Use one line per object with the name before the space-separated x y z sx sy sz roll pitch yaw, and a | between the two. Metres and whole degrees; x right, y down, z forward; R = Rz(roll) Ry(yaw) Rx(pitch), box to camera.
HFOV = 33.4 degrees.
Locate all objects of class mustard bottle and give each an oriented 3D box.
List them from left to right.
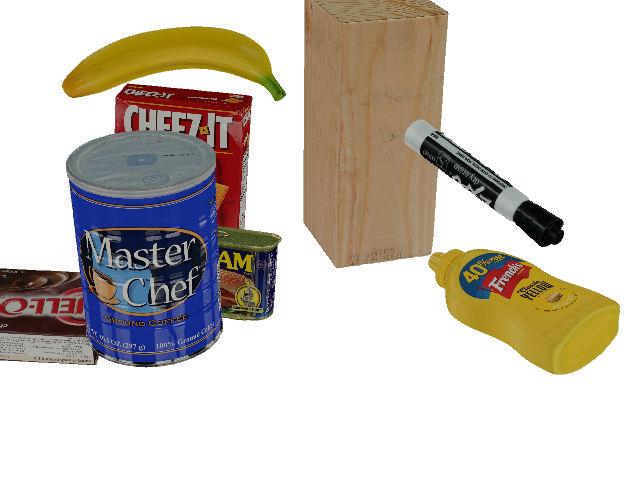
mustard bottle | 0.175 0.054 0.997 0.096 0.058 0.192 -28 38 -31

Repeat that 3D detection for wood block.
wood block | 0.041 -0.093 0.871 0.090 0.206 0.091 -8 29 -16

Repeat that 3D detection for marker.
marker | 0.095 -0.034 0.624 0.020 0.020 0.121 0 33 -47

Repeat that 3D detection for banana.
banana | -0.131 -0.161 0.958 0.197 0.069 0.037 -1 -33 -4

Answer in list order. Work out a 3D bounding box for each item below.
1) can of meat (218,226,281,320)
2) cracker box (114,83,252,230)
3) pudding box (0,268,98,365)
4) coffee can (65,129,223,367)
can of meat | -0.096 0.034 1.121 0.102 0.084 0.057 8 16 14
cracker box | -0.177 -0.081 1.357 0.164 0.214 0.072 6 22 2
pudding box | -0.241 0.065 0.924 0.113 0.039 0.090 1 32 1
coffee can | -0.123 0.004 0.766 0.103 0.140 0.103 0 28 0
